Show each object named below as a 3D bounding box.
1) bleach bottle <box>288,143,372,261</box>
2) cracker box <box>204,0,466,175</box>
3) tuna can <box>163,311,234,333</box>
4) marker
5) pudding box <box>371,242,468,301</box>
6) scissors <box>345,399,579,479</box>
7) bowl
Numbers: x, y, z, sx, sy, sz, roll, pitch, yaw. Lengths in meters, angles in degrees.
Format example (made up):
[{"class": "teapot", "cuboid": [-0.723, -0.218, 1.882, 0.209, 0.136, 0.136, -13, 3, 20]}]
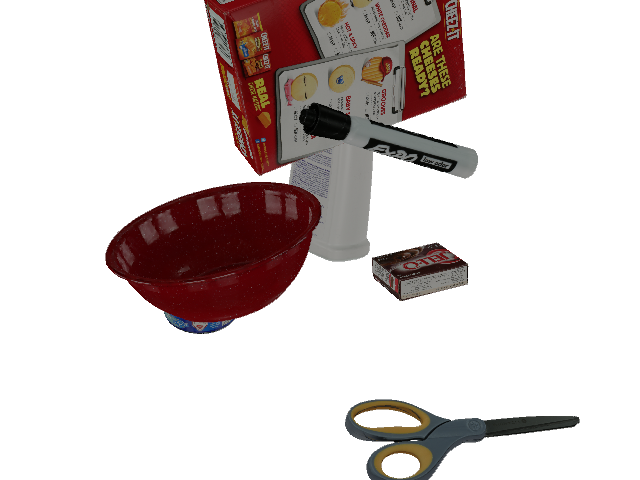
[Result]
[{"class": "bleach bottle", "cuboid": [0.019, -0.111, 1.134, 0.067, 0.251, 0.103, -10, 26, -42]}, {"class": "cracker box", "cuboid": [0.016, -0.172, 0.937, 0.213, 0.164, 0.072, -23, 40, -14]}, {"class": "tuna can", "cuboid": [-0.132, 0.064, 1.179, 0.086, 0.034, 0.086, 1, 36, -1]}, {"class": "marker", "cuboid": [0.041, -0.059, 0.634, 0.120, 0.020, 0.020, 13, -6, -29]}, {"class": "pudding box", "cuboid": [0.143, 0.044, 1.536, 0.113, 0.039, 0.090, -15, 24, -19]}, {"class": "scissors", "cuboid": [0.120, 0.171, 0.882, 0.201, 0.016, 0.096, 7, 41, -1]}, {"class": "bowl", "cuboid": [-0.073, 0.014, 0.789, 0.162, 0.055, 0.162, -11, 25, 5]}]
